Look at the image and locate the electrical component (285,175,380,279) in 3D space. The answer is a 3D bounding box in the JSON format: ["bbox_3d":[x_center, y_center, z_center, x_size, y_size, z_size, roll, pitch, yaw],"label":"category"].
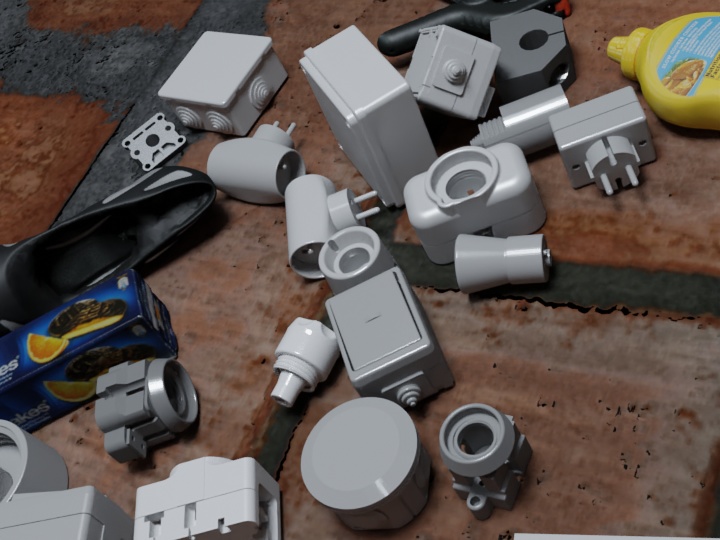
[{"bbox_3d":[-0.021,-0.041,0.863,0.079,0.043,0.077,-21,46,15],"label":"electrical component"}]

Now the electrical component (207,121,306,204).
[{"bbox_3d":[-0.083,-0.101,0.945,0.077,0.043,0.079,10,58,33],"label":"electrical component"}]

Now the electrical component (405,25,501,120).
[{"bbox_3d":[0.076,-0.157,0.868,0.096,0.061,0.061,-130,59,-76],"label":"electrical component"}]

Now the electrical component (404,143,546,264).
[{"bbox_3d":[0.085,-0.053,0.810,0.095,0.059,0.053,-20,47,11],"label":"electrical component"}]

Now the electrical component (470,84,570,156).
[{"bbox_3d":[0.126,-0.112,0.848,0.081,0.043,0.043,-20,47,11],"label":"electrical component"}]

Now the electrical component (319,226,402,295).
[{"bbox_3d":[0.000,0.000,0.817,0.055,0.047,0.055,-14,48,16],"label":"electrical component"}]

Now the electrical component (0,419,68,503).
[{"bbox_3d":[-0.285,0.165,0.816,0.108,0.060,0.108,-14,48,16],"label":"electrical component"}]

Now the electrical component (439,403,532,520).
[{"bbox_3d":[0.078,0.115,0.676,0.048,0.055,0.066,7,57,31],"label":"electrical component"}]

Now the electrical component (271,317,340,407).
[{"bbox_3d":[-0.043,0.070,0.785,0.043,0.043,0.062,11,61,33],"label":"electrical component"}]

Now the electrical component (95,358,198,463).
[{"bbox_3d":[-0.159,0.100,0.809,0.057,0.058,0.078,-21,47,14],"label":"electrical component"}]

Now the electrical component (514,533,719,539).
[{"bbox_3d":[0.157,0.194,0.567,0.150,0.061,0.089,-5,52,24],"label":"electrical component"}]

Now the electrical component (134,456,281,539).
[{"bbox_3d":[-0.103,0.165,0.731,0.089,0.050,0.055,-18,48,14],"label":"electrical component"}]

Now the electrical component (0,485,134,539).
[{"bbox_3d":[-0.216,0.192,0.758,0.096,0.061,0.061,-14,49,16],"label":"electrical component"}]

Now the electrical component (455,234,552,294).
[{"bbox_3d":[0.105,-0.006,0.775,0.065,0.044,0.044,-4,52,18],"label":"electrical component"}]

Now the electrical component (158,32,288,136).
[{"bbox_3d":[-0.129,-0.178,1.028,0.100,0.048,0.099,14,61,35],"label":"electrical component"}]

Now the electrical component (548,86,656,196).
[{"bbox_3d":[0.184,-0.085,0.795,0.066,0.047,0.076,-20,47,11],"label":"electrical component"}]

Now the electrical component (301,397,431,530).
[{"bbox_3d":[0.006,0.128,0.705,0.080,0.051,0.080,-14,48,16],"label":"electrical component"}]

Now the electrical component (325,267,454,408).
[{"bbox_3d":[0.020,0.053,0.753,0.062,0.061,0.096,-26,46,6],"label":"electrical component"}]

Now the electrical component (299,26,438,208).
[{"bbox_3d":[0.010,-0.124,0.872,0.056,0.108,0.108,-31,46,-4],"label":"electrical component"}]
